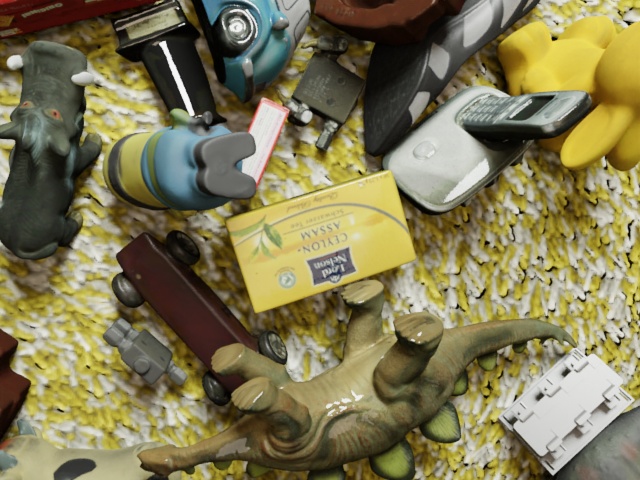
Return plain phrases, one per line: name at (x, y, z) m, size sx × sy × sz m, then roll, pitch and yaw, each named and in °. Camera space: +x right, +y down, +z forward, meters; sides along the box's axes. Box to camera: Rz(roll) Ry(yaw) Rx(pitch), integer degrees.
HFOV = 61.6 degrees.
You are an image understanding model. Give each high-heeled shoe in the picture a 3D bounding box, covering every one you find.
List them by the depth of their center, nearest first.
high-heeled shoe at (0.141, -0.192, 0.560) m, size 0.145 × 0.086 × 0.248 m, roll 9°, pitch 114°, yaw -39°

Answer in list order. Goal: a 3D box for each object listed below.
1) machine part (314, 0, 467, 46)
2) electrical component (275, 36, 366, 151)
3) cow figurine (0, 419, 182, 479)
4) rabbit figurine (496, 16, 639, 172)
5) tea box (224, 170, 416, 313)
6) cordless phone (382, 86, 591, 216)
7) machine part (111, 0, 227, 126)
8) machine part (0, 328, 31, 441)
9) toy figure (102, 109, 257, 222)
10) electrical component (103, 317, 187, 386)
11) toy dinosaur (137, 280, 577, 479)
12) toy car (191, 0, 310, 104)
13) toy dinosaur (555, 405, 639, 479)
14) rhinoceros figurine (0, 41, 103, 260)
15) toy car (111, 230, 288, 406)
machine part at (0.067, -0.266, 0.490) m, size 0.180 × 0.056 × 0.179 m, roll -2°, pitch 86°, yaw 32°
electrical component at (0.002, -0.152, 0.540) m, size 0.078 × 0.045 × 0.102 m, roll 33°, pitch 90°, yaw -8°
cow figurine at (-0.235, 0.240, 0.524) m, size 0.195 × 0.085 × 0.127 m, roll -4°, pitch 102°, yaw -5°
rabbit figurine at (0.261, -0.146, 0.509) m, size 0.122 × 0.173 × 0.162 m, roll 0°, pitch 91°, yaw -20°
tea box at (-0.001, -0.002, 0.542) m, size 0.170 × 0.068 × 0.098 m, roll -19°, pitch 97°, yaw -7°
cordless phone at (0.151, -0.082, 0.498) m, size 0.146 × 0.184 × 0.088 m, roll -39°, pitch 104°, yaw -3°
machine part at (-0.142, -0.166, 0.519) m, size 0.084 × 0.039 × 0.139 m, roll -27°, pitch 85°, yaw -14°
machine part at (-0.397, 0.152, 0.492) m, size 0.201 × 0.087 × 0.201 m, roll 31°, pitch 89°, yaw -10°
toy figure at (-0.126, -0.065, 0.469) m, size 0.089 × 0.180 × 0.082 m, roll 25°, pitch 80°, yaw -35°
electrical component at (-0.171, 0.115, 0.531) m, size 0.021 × 0.063 × 0.094 m, roll -45°, pitch 101°, yaw -2°
toy dinosaur at (0.063, 0.142, 0.525) m, size 0.472 × 0.105 × 0.198 m, roll -18°, pitch 123°, yaw -10°
toy car at (-0.063, -0.218, 0.500) m, size 0.103 × 0.109 × 0.161 m, roll -19°, pitch 89°, yaw -13°
toy dinosaur at (0.326, 0.294, 0.596) m, size 0.192 × 0.131 × 0.404 m, roll 11°, pitch 87°, yaw -9°
rhinoceros figurine at (-0.249, -0.079, 0.480) m, size 0.073 × 0.112 × 0.190 m, roll 15°, pitch 101°, yaw -7°
toy car at (-0.119, 0.077, 0.540) m, size 0.089 × 0.053 × 0.202 m, roll -37°, pitch 100°, yaw 14°
